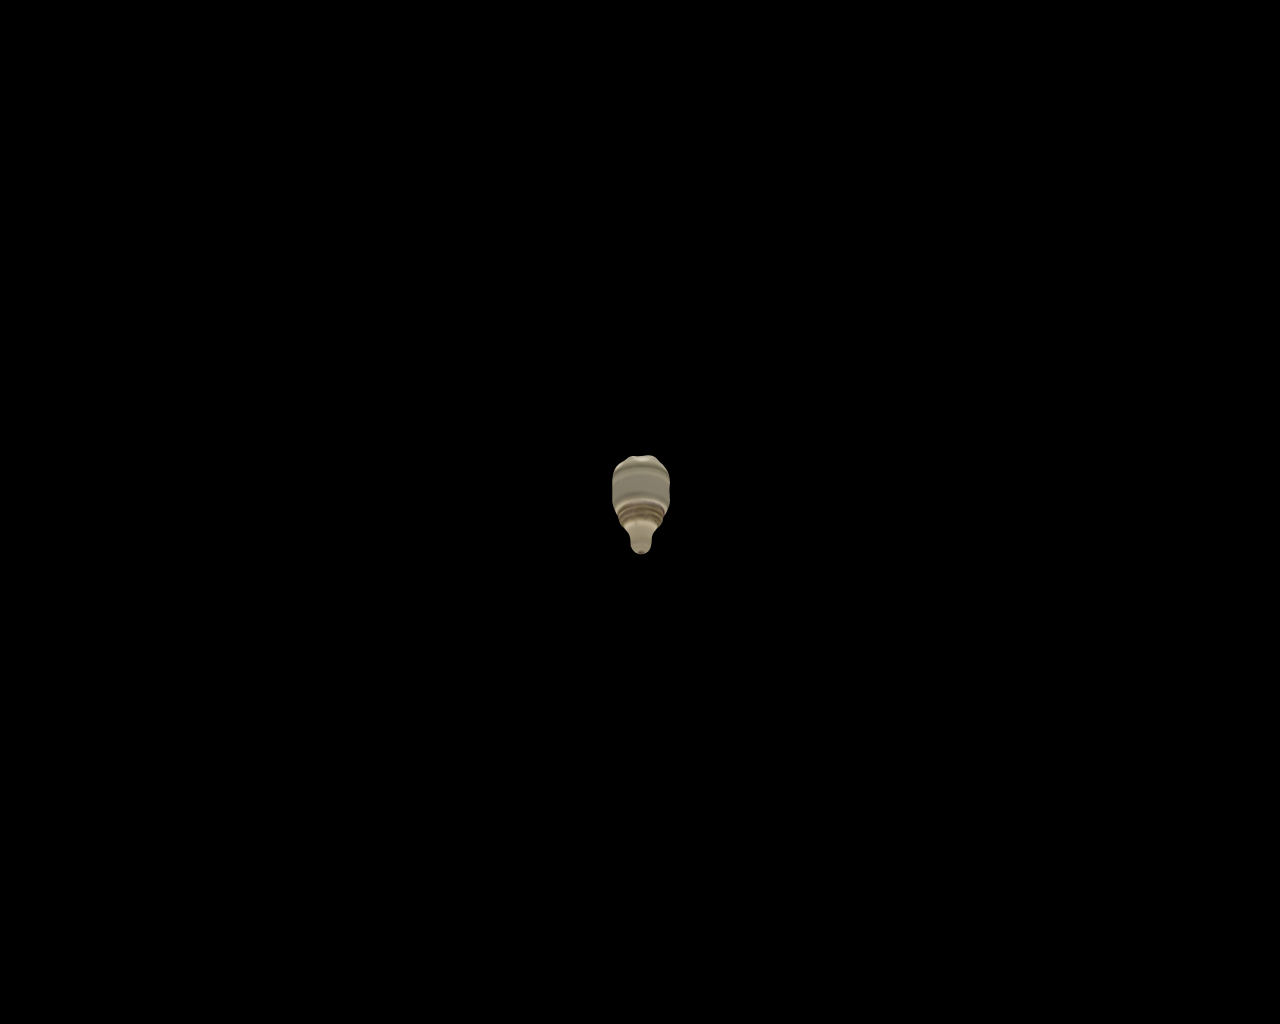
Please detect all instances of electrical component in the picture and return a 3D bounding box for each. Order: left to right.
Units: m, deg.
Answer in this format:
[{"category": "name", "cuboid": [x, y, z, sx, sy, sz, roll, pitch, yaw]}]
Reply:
[{"category": "electrical component", "cuboid": [0.001, -0.003, 0.650, 0.035, 0.061, 0.035, 0, -27, 0]}]
